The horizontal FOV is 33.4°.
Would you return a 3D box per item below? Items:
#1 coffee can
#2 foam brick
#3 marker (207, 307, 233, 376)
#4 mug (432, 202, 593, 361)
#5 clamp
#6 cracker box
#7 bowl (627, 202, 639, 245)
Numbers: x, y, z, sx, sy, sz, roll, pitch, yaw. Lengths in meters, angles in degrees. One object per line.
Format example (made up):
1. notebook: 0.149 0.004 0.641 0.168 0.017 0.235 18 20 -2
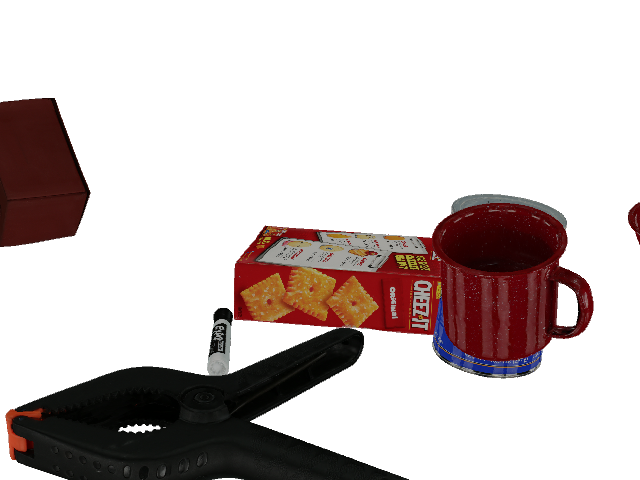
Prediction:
1. coffee can: 0.162 0.040 0.975 0.103 0.140 0.103 5 21 -2
2. foam brick: -0.186 -0.043 0.676 0.051 0.078 0.053 -11 -29 -30
3. marker: -0.091 0.091 0.979 0.020 0.020 0.121 0 19 -3
4. mug: 0.137 0.034 0.753 0.117 0.081 0.093 17 39 32
5. clamp: -0.057 0.093 0.573 0.210 0.036 0.164 1 24 -3
6. cracker box: 0.027 0.041 1.144 0.214 0.072 0.164 5 15 7
7. bowl: 0.410 0.005 1.146 0.162 0.055 0.162 -1 26 0
